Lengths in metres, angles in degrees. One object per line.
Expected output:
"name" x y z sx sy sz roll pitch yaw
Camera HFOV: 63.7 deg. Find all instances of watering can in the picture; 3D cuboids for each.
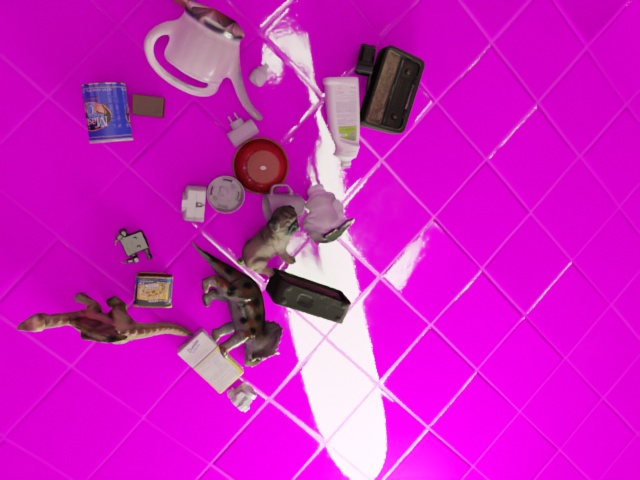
"watering can" -0.262 -0.456 1.307 0.345 0.106 0.220 23 119 -22

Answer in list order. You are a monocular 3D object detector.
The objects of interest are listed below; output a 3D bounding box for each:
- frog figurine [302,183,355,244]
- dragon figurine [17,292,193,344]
"frog figurine" 0.004 -0.074 1.467 0.138 0.120 0.161 -35 71 -12
"dragon figurine" -0.520 0.225 1.285 0.410 0.243 0.122 10 93 -15
